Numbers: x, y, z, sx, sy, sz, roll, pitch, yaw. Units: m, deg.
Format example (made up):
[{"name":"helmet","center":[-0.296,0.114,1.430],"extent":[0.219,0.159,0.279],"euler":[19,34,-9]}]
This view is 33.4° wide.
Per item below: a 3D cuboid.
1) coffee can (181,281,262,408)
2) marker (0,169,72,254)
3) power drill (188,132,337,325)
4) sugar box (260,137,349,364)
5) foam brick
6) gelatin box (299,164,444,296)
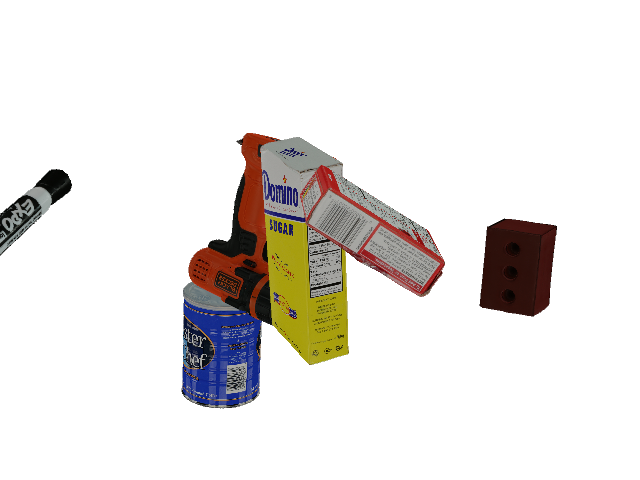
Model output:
[{"name":"coffee can","center":[-0.126,0.129,1.369],"extent":[0.103,0.140,0.103],"euler":[3,18,-1]},{"name":"marker","center":[-0.188,-0.012,0.654],"extent":[0.020,0.020,0.121],"euler":[0,30,21]},{"name":"power drill","center":[-0.046,-0.008,1.121],"extent":[0.185,0.188,0.057],"euler":[22,8,31]},{"name":"sugar box","center":[-0.014,0.008,0.920],"extent":[0.048,0.176,0.093],"euler":[-14,24,-20]},{"name":"foam brick","center":[0.180,0.024,0.970],"extent":[0.053,0.078,0.051],"euler":[9,16,26]},{"name":"gelatin box","center":[0.031,-0.007,0.671],"extent":[0.089,0.030,0.073],"euler":[32,11,-12]}]
